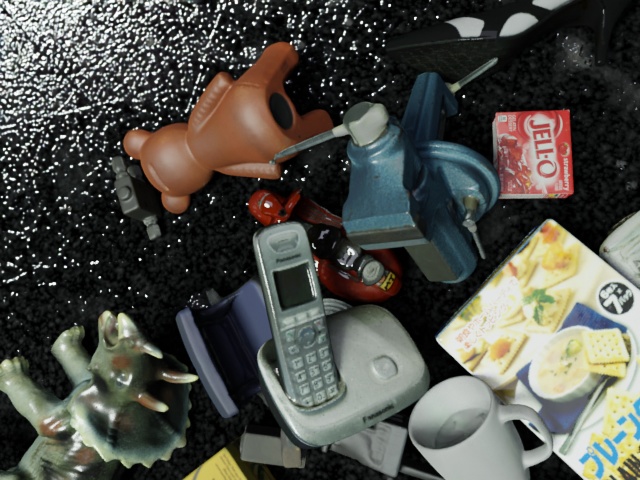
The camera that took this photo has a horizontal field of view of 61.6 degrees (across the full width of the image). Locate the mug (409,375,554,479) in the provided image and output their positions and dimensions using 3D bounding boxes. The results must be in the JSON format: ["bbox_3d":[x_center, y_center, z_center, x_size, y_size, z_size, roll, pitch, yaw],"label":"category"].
[{"bbox_3d":[0.151,0.182,0.476,0.110,0.081,0.107,-26,112,27],"label":"mug"}]

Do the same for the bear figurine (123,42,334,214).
[{"bbox_3d":[-0.104,-0.112,0.587,0.196,0.132,0.120,-16,115,36],"label":"bear figurine"}]

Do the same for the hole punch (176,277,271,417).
[{"bbox_3d":[-0.091,0.111,0.527,0.092,0.116,0.142,-26,82,-38],"label":"hole punch"}]

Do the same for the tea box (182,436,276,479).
[{"bbox_3d":[-0.073,0.295,0.529,0.098,0.068,0.170,-37,76,2],"label":"tea box"}]

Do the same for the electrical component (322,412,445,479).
[{"bbox_3d":[0.066,0.193,0.517,0.119,0.074,0.047,13,85,16],"label":"electrical component"}]

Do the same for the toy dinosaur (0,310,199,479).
[{"bbox_3d":[-0.273,0.235,0.556,0.192,0.131,0.404,34,95,13],"label":"toy dinosaur"}]

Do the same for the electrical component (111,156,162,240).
[{"bbox_3d":[-0.205,-0.046,0.606,0.021,0.063,0.094,-22,80,6],"label":"electrical component"}]

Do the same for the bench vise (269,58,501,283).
[{"bbox_3d":[0.093,-0.080,0.508,0.129,0.223,0.240,-17,44,43],"label":"bench vise"}]

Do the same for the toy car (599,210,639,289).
[{"bbox_3d":[0.362,-0.025,0.506,0.202,0.056,0.073,-36,77,4],"label":"toy car"}]

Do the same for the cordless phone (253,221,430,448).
[{"bbox_3d":[0.011,0.067,0.462,0.146,0.089,0.184,-15,99,-30],"label":"cordless phone"}]

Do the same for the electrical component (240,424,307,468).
[{"bbox_3d":[-0.037,0.191,0.527,0.078,0.102,0.045,10,80,2],"label":"electrical component"}]

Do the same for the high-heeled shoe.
[{"bbox_3d":[0.198,-0.246,0.560,0.249,0.086,0.145,6,76,9],"label":"high-heeled shoe"}]

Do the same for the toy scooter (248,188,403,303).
[{"bbox_3d":[-0.001,-0.002,0.527,0.184,0.135,0.075,32,87,11],"label":"toy scooter"}]
